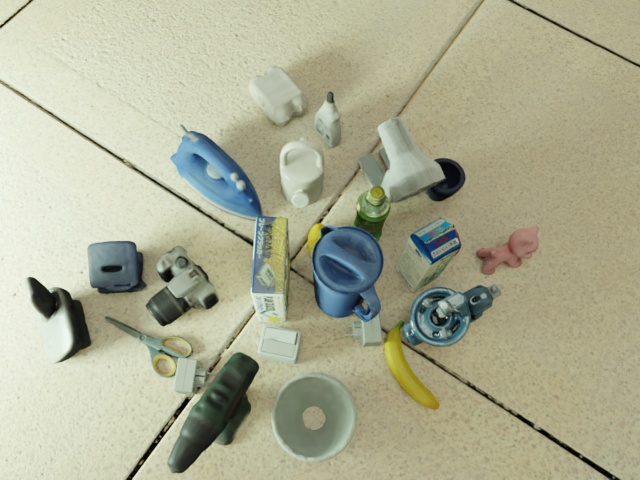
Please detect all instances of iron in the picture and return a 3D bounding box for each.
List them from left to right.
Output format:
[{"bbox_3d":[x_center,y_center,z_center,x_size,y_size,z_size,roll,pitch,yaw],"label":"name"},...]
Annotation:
[{"bbox_3d":[-0.223,-0.154,1.285,0.258,0.141,0.119,40,72,13],"label":"iron"}]

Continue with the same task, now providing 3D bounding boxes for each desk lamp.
[{"bbox_3d":[0.173,-0.161,1.267,0.118,0.213,0.203,-24,71,-11],"label":"desk lamp"}]

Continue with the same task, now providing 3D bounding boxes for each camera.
[{"bbox_3d":[-0.305,0.103,1.201,0.137,0.101,0.143,-39,75,-16],"label":"camera"}]

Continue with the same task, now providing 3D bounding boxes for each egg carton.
[{"bbox_3d":[-0.104,-0.356,1.410,0.107,0.069,0.150,-35,74,-15],"label":"egg carton"}]

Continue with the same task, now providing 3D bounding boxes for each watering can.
[{"bbox_3d":[-0.037,-0.153,1.265,0.101,0.194,0.172,-18,70,-9],"label":"watering can"}]

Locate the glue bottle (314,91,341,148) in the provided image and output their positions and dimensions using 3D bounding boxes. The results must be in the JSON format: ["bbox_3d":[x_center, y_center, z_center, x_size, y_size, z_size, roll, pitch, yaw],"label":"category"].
[{"bbox_3d":[0.021,-0.288,1.333,0.037,0.173,0.078,-34,73,-14],"label":"glue bottle"}]

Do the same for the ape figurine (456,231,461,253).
[{"bbox_3d":[0.281,-0.002,1.274,0.076,0.092,0.078,43,73,14],"label":"ape figurine"}]

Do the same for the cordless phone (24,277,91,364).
[{"bbox_3d":[-0.532,0.155,1.124,0.094,0.185,0.147,-24,71,-11],"label":"cordless phone"}]

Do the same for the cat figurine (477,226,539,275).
[{"bbox_3d":[0.422,0.018,1.258,0.128,0.118,0.067,-16,70,-8],"label":"cat figurine"}]

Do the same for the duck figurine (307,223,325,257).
[{"bbox_3d":[0.012,0.005,1.262,0.077,0.086,0.104,-18,70,-9],"label":"duck figurine"}]

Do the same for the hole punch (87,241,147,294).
[{"bbox_3d":[-0.432,0.059,1.218,0.108,0.091,0.101,-4,68,-4],"label":"hole punch"}]

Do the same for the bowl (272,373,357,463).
[{"bbox_3d":[-0.011,0.350,1.129,0.167,0.075,0.167,1,68,-2],"label":"bowl"}]

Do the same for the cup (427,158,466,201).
[{"bbox_3d":[0.267,-0.134,1.324,0.117,0.095,0.092,22,69,7],"label":"cup"}]

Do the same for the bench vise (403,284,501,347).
[{"bbox_3d":[0.270,0.126,1.153,0.208,0.220,0.121,-41,75,-16],"label":"bench vise"}]

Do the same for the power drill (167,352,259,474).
[{"bbox_3d":[-0.188,0.324,1.059,0.075,0.208,0.230,27,70,9],"label":"power drill"}]
